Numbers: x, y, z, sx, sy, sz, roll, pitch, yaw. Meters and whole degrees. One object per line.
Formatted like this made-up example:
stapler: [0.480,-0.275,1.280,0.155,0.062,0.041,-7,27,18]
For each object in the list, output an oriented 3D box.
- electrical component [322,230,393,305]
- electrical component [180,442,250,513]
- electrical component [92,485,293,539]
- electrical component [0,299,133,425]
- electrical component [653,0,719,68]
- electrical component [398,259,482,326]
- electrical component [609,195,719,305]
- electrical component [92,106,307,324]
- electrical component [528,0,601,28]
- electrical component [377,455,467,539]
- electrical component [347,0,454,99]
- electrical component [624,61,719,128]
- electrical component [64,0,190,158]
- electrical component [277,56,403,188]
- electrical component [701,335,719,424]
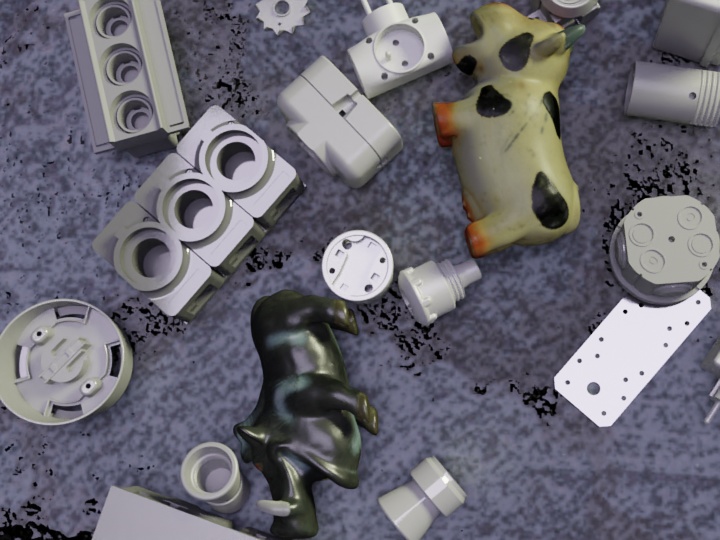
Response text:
electrical component: [0.000,0.000,0.847,0.055,0.047,0.055,-1,81,5]
electrical component: [-0.108,0.162,0.822,0.044,0.065,0.044,-3,63,7]
electrical component: [-0.112,0.243,0.813,0.186,0.060,0.105,18,83,8]
electrical component: [-0.231,0.073,0.848,0.099,0.064,0.099,-1,81,5]
electrical component: [0.274,-0.228,0.826,0.056,0.108,0.108,21,84,11]
electrical component: [0.064,0.012,0.842,0.062,0.048,0.048,-25,80,-6]
electrical component: [0.234,-0.017,0.823,0.080,0.051,0.080,-1,76,5]
electrical component: [-0.127,-0.044,0.858,0.089,0.061,0.150,40,87,10]
electrical component: [0.166,-0.218,0.861,0.066,0.055,0.048,-31,80,0]
electrical component: [0.048,0.174,0.817,0.055,0.045,0.045,-40,80,-2]
electrical component: [0.026,-0.190,0.874,0.077,0.044,0.079,-23,82,1]
electrical component: [0.253,-0.137,0.846,0.081,0.043,0.043,9,82,6]
electrical component: [-0.187,-0.158,0.880,0.079,0.063,0.121,-15,80,3]
electrical component: [-0.019,-0.115,0.863,0.059,0.053,0.095,-43,80,-2]
electrical component: [0.288,0.089,0.807,0.066,0.047,0.076,34,86,9]
